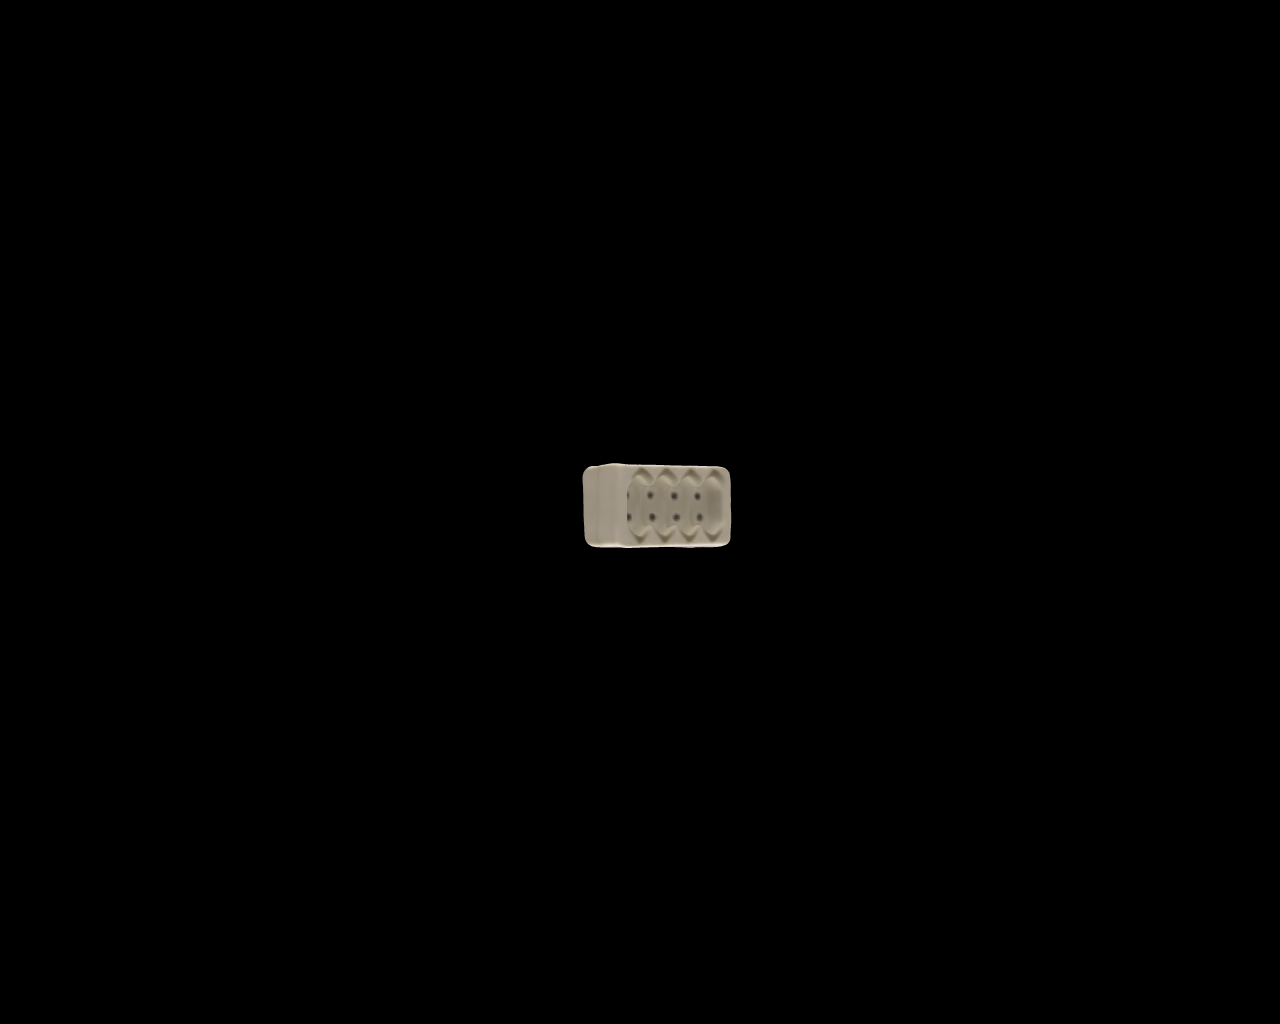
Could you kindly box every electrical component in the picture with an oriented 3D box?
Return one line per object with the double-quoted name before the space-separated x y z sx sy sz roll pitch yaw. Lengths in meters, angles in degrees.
"electrical component" 0.001 -0.003 0.650 0.083 0.047 0.075 1 -2 -34
